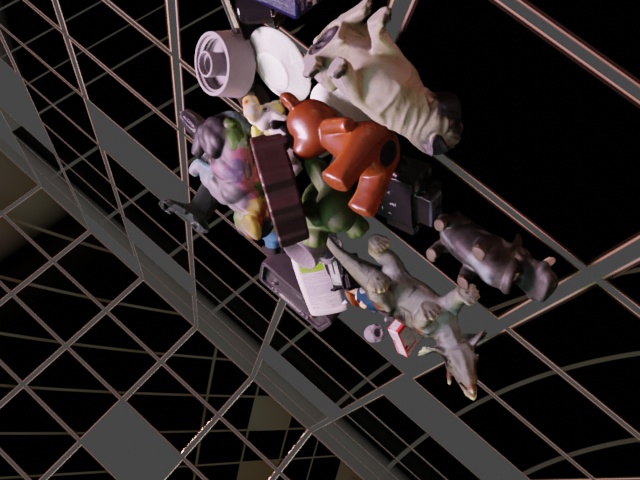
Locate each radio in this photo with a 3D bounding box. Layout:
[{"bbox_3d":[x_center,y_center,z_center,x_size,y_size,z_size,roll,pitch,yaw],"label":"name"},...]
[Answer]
[{"bbox_3d":[-0.050,0.128,1.375,0.230,0.073,0.131,42,154,6],"label":"radio"}]

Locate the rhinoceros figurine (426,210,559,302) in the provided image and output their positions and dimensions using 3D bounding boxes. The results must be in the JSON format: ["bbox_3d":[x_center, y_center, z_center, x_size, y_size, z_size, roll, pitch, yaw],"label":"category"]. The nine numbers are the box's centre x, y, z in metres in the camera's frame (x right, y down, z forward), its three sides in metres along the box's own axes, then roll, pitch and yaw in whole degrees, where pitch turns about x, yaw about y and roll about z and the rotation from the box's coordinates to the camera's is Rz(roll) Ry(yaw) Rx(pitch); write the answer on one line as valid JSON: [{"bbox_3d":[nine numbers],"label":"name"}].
[{"bbox_3d":[0.241,0.025,0.760,0.191,0.112,0.073,38,129,41],"label":"rhinoceros figurine"}]

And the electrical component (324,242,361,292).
[{"bbox_3d":[0.044,0.049,1.138,0.075,0.048,0.119,-16,87,59],"label":"electrical component"}]

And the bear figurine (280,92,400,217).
[{"bbox_3d":[0.011,-0.132,0.769,0.196,0.132,0.120,23,169,35],"label":"bear figurine"}]

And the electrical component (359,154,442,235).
[{"bbox_3d":[0.126,-0.074,0.832,0.134,0.058,0.114,27,152,32],"label":"electrical component"}]

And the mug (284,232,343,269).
[{"bbox_3d":[-0.002,-0.003,1.068,0.110,0.107,0.080,23,150,28],"label":"mug"}]

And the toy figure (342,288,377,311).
[{"bbox_3d":[0.097,0.118,1.160,0.155,0.064,0.057,5,98,59],"label":"toy figure"}]

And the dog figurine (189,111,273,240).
[{"bbox_3d":[-0.137,-0.103,0.984,0.219,0.108,0.191,50,141,21],"label":"dog figurine"}]

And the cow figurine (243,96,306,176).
[{"bbox_3d":[-0.067,-0.178,0.911,0.167,0.098,0.068,67,-171,-49],"label":"cow figurine"}]

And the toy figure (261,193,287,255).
[{"bbox_3d":[-0.086,-0.059,1.085,0.089,0.082,0.180,8,106,35],"label":"toy figure"}]

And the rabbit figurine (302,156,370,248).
[{"bbox_3d":[0.030,-0.065,0.900,0.170,0.121,0.159,-139,46,-82],"label":"rabbit figurine"}]

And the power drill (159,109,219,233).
[{"bbox_3d":[-0.241,-0.133,1.105,0.232,0.207,0.086,35,157,-7],"label":"power drill"}]

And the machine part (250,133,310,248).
[{"bbox_3d":[-0.061,-0.079,0.845,0.179,0.056,0.179,167,88,-86],"label":"machine part"}]

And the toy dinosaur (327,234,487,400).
[{"bbox_3d":[0.162,0.114,1.010,0.405,0.131,0.192,38,154,25],"label":"toy dinosaur"}]

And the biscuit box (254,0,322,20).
[{"bbox_3d":[-0.090,-0.363,0.702,0.203,0.059,0.062,33,153,20],"label":"biscuit box"}]

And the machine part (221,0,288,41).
[{"bbox_3d":[-0.097,-0.336,0.783,0.139,0.039,0.084,19,137,44],"label":"machine part"}]

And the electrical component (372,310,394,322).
[{"bbox_3d":[0.145,0.149,1.183,0.063,0.021,0.094,38,154,13],"label":"electrical component"}]

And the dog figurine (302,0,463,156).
[{"bbox_3d":[0.082,-0.191,0.690,0.190,0.121,0.172,39,-165,-32],"label":"dog figurine"}]

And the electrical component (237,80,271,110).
[{"bbox_3d":[-0.120,-0.243,0.945,0.078,0.045,0.102,16,143,42],"label":"electrical component"}]
